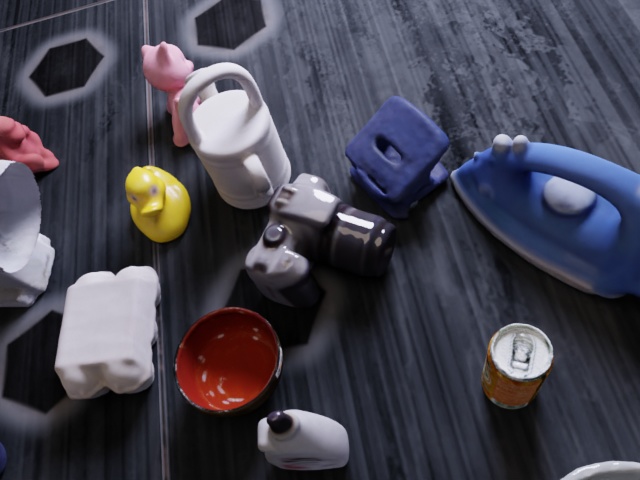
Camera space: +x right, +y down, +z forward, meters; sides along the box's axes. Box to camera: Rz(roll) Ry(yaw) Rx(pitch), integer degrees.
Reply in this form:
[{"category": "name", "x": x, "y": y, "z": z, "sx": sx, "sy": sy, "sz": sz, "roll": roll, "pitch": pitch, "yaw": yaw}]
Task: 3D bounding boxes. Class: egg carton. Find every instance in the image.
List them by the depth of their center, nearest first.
[{"category": "egg carton", "x": -0.233, "y": 0.102, "z": 0.644, "sx": 0.107, "sy": 0.069, "sz": 0.150, "roll": -9, "pitch": 61, "yaw": 6}]

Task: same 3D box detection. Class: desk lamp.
[{"category": "desk lamp", "x": -0.396, "y": -0.003, "z": 0.649, "sx": 0.203, "sy": 0.214, "sz": 0.118, "roll": -3, "pitch": 61, "yaw": 10}]

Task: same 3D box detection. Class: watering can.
[{"category": "watering can", "x": -0.109, "y": -0.131, "z": 0.675, "sx": 0.172, "sy": 0.194, "sz": 0.101, "roll": 33, "pitch": 72, "yaw": 25}]

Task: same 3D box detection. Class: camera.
[{"category": "camera", "x": 0.006, "y": 0.002, "z": 0.634, "sx": 0.136, "sy": 0.101, "sz": 0.143, "roll": 18, "pitch": 67, "yaw": 20}]

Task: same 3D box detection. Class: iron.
[{"category": "iron", "x": 0.249, "y": -0.049, "z": 0.591, "sx": 0.257, "sy": 0.142, "sz": 0.119, "roll": 30, "pitch": 71, "yaw": 24}]

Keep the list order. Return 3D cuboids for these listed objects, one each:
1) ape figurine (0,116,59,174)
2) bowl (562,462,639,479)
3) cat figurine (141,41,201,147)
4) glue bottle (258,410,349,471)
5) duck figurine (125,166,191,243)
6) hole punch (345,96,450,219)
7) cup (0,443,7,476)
[{"category": "ape figurine", "x": -0.422, "y": -0.134, "z": 0.796, "sx": 0.076, "sy": 0.092, "sz": 0.077, "roll": -11, "pitch": 60, "yaw": 5}, {"category": "bowl", "x": 0.246, "y": 0.269, "z": 0.458, "sx": 0.167, "sy": 0.075, "sz": 0.167, "roll": -5, "pitch": 61, "yaw": 9}, {"category": "cat figurine", "x": -0.198, "y": -0.211, "z": 0.779, "sx": 0.067, "sy": 0.118, "sz": 0.127, "roll": -22, "pitch": 60, "yaw": -1}, {"category": "glue bottle", "x": -0.021, "y": 0.174, "z": 0.504, "sx": 0.078, "sy": 0.173, "sz": 0.037, "roll": -9, "pitch": 60, "yaw": 7}, {"category": "duck figurine", "x": -0.212, "y": -0.058, "z": 0.718, "sx": 0.077, "sy": 0.086, "sz": 0.104, "roll": -21, "pitch": 60, "yaw": -1}, {"category": "hole punch", "x": 0.090, "y": -0.098, "z": 0.678, "sx": 0.101, "sy": 0.091, "sz": 0.108, "roll": -36, "pitch": 61, "yaw": -9}, {"category": "cup", "x": -0.373, "y": 0.237, "z": 0.583, "sx": 0.091, "sy": 0.095, "sz": 0.118, "roll": 0, "pitch": 62, "yaw": 11}]
